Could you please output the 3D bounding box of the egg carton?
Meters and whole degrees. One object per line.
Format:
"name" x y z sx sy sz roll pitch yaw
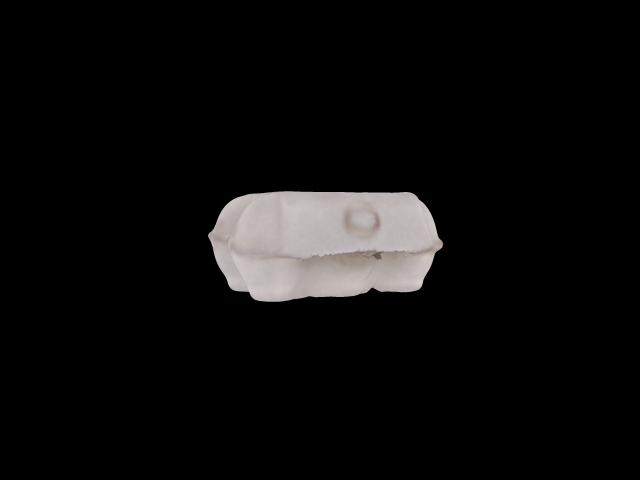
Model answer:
"egg carton" 0.004 0.001 0.400 0.151 0.069 0.107 -2 3 -27
